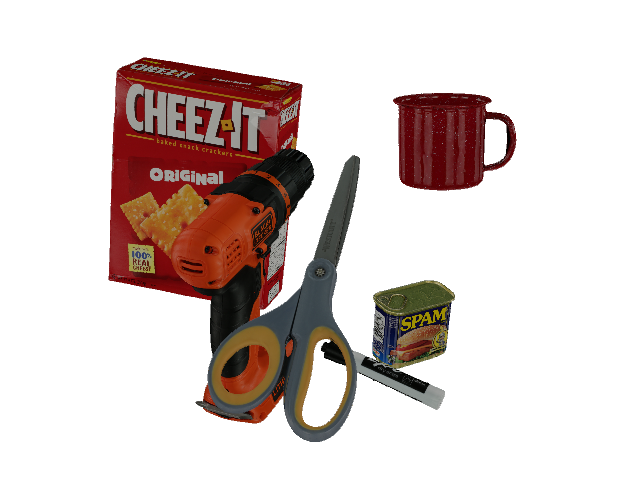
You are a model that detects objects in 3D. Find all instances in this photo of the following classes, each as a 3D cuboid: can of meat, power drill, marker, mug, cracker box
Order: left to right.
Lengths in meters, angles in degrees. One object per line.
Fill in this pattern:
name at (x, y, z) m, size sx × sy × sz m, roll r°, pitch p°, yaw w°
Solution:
cracker box at (-0.113, -0.052, 1.015) m, size 0.164 × 0.214 × 0.072 m, roll 11°, pitch 22°, yaw 12°
power drill at (-0.052, 0.035, 0.854) m, size 0.057 × 0.188 × 0.184 m, roll 10°, pitch 31°, yaw 24°
marker at (0.056, 0.121, 0.977) m, size 0.121 × 0.020 × 0.020 m, roll 23°, pitch 7°, yaw 16°
can of meat at (0.115, 0.106, 1.341) m, size 0.101 × 0.084 × 0.058 m, roll -12°, pitch 30°, yaw -27°
mug at (0.128, -0.095, 1.020) m, size 0.117 × 0.081 × 0.093 m, roll 2°, pitch 15°, yaw 11°

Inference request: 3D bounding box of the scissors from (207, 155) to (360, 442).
scissors at (-0.019, 0.030, 0.653) m, size 0.096 × 0.201 × 0.016 m, roll -4°, pitch -35°, yaw 4°
